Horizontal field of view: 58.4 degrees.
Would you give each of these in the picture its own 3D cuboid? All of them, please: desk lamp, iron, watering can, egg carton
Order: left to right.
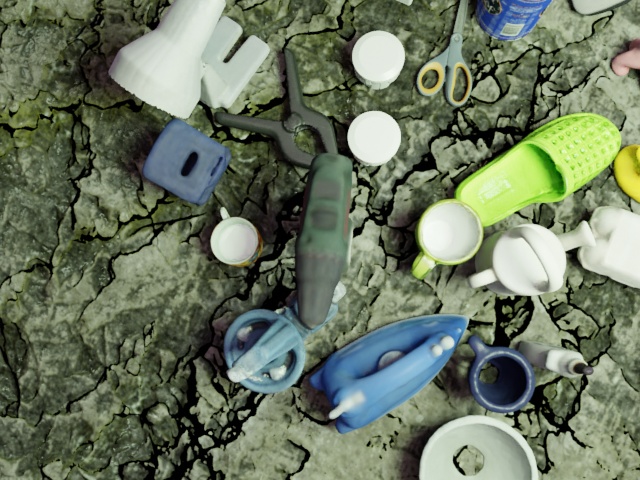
[{"bbox_3d":[-0.184,-0.266,0.828,0.118,0.213,0.203,35,88,5],"label":"desk lamp"},{"bbox_3d":[0.113,0.179,0.818,0.258,0.141,0.118,-32,85,0],"label":"iron"},{"bbox_3d":[0.292,0.023,0.797,0.101,0.194,0.173,44,88,5],"label":"watering can"},{"bbox_3d":[0.466,0.015,0.853,0.150,0.069,0.107,21,87,4],"label":"egg carton"}]

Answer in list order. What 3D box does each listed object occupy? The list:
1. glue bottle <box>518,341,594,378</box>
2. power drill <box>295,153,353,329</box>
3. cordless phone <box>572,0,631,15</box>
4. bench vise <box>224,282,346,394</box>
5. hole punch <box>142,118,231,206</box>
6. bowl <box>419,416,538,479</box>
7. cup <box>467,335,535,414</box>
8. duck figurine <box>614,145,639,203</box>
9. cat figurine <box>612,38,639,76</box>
[{"bbox_3d":[0.335,0.169,0.794,0.078,0.173,0.037,12,86,4],"label":"glue bottle"},{"bbox_3d":[0.007,0.003,0.802,0.075,0.208,0.230,5,86,3],"label":"power drill"},{"bbox_3d":[0.433,-0.431,0.832,0.094,0.185,0.148,-12,85,2],"label":"cordless phone"},{"bbox_3d":[-0.061,0.124,0.789,0.121,0.220,0.207,31,87,5],"label":"bench vise"},{"bbox_3d":[-0.201,-0.119,0.878,0.101,0.091,0.109,28,87,4],"label":"hole punch"},{"bbox_3d":[0.224,0.334,0.835,0.167,0.075,0.167,0,85,2],"label":"bowl"},{"bbox_3d":[0.246,0.187,0.835,0.091,0.095,0.118,-35,85,-1],"label":"cup"},{"bbox_3d":[0.498,-0.102,0.853,0.077,0.086,0.104,-33,85,0],"label":"duck figurine"},{"bbox_3d":[0.520,-0.261,0.849,0.128,0.118,0.067,41,88,5],"label":"cat figurine"}]
